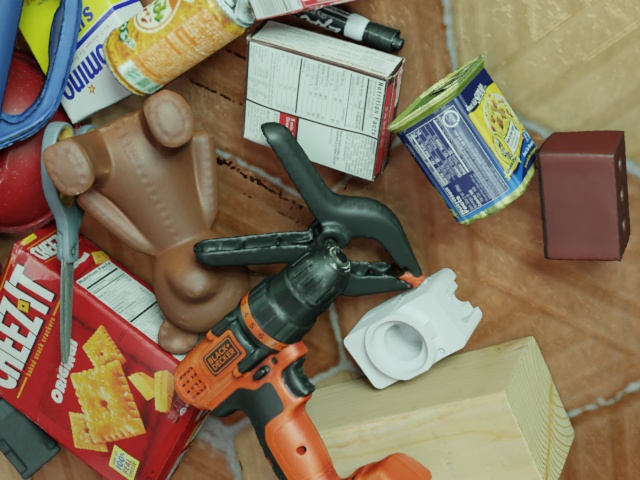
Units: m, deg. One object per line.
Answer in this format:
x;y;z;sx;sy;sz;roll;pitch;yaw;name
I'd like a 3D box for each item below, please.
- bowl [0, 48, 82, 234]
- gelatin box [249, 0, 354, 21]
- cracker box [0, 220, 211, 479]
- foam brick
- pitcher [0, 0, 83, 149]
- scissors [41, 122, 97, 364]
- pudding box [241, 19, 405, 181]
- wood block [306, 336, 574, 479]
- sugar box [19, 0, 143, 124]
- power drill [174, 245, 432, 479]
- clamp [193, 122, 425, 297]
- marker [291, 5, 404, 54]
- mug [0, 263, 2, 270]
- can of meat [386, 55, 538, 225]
-0.281;-0.082;0.896;0.162;0.055;0.162;4;100;22;bowl
0.002;-0.184;0.726;0.089;0.073;0.030;-6;125;26;gelatin box
-0.198;0.110;0.952;0.214;0.072;0.164;36;122;8;cracker box
0.180;-0.031;0.723;0.051;0.052;0.078;0;113;25;foam brick
-0.283;-0.119;0.791;0.149;0.144;0.243;24;114;21;pitcher
-0.199;-0.007;0.877;0.016;0.096;0.202;8;118;13;scissors
0.000;-0.102;0.777;0.113;0.039;0.090;18;130;14;pudding box
0.078;0.155;0.830;0.206;0.090;0.090;-18;103;30;wood block
-0.196;-0.189;0.835;0.093;0.048;0.176;-22;100;31;sugar box
-0.004;0.118;0.774;0.185;0.057;0.188;-43;77;33;power drill
-0.005;0.001;0.792;0.171;0.039;0.120;34;114;-18;clamp
0.005;-0.162;0.768;0.121;0.020;0.020;24;120;14;marker
-0.343;0.038;0.970;0.093;0.117;0.081;31;87;35;mug
0.101;-0.067;0.717;0.058;0.102;0.084;-31;99;31;can of meat
